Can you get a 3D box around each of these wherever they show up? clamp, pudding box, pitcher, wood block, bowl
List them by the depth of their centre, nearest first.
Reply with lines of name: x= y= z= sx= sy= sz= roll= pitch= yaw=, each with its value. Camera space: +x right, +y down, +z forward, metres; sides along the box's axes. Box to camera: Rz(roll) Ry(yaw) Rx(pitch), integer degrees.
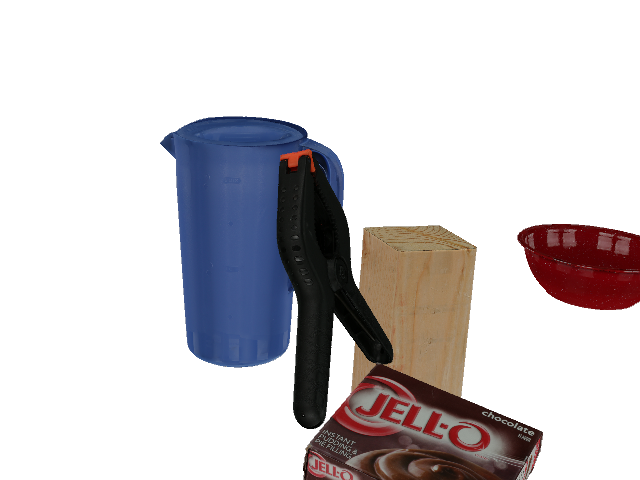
pudding box: x=0.060 y=0.126 z=0.617 sx=0.114 sy=0.039 sz=0.089 roll=22 pitch=37 yaw=20
clamp: x=0.007 y=0.031 z=0.866 sx=0.036 sy=0.210 sz=0.164 roll=-9 pitch=2 yaw=26
pitcher: x=-0.072 y=0.001 z=1.081 sx=0.144 sy=0.243 sz=0.149 roll=-9 pitch=21 yaw=-30
bowl: x=0.280 y=0.030 z=1.095 sx=0.162 sy=0.055 sz=0.162 roll=4 pitch=17 yaw=-1
wood block: x=0.094 y=0.096 z=1.104 sx=0.090 sy=0.206 sz=0.091 roll=-2 pitch=16 yaw=-20
